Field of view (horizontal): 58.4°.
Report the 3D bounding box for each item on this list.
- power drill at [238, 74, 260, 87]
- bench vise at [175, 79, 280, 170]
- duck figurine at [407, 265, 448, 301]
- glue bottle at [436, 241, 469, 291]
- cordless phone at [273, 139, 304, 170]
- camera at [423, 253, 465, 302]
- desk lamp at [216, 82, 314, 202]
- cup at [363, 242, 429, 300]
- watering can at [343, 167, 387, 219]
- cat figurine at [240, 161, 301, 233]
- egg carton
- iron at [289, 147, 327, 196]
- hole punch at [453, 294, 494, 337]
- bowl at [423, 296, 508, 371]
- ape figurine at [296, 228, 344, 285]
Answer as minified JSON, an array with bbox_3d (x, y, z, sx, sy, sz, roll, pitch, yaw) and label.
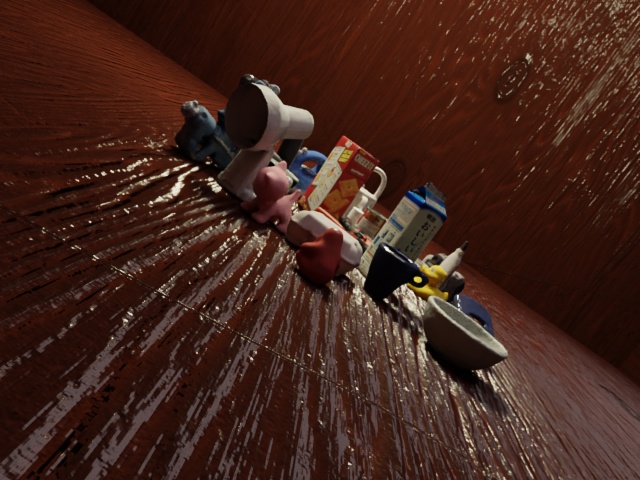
[{"bbox_3d":[-0.193,-0.289,1.366,0.075,0.208,0.230,35,10,-1],"label":"power drill"},{"bbox_3d":[-0.179,-0.246,1.186,0.121,0.219,0.208,39,11,20],"label":"bench vise"},{"bbox_3d":[0.280,0.107,1.421,0.104,0.086,0.078,36,10,5],"label":"duck figurine"},{"bbox_3d":[0.343,0.074,1.529,0.037,0.173,0.078,39,11,21],"label":"glue bottle"},{"bbox_3d":[-0.109,-0.231,1.436,0.147,0.185,0.094,42,12,33],"label":"cordless phone"},{"bbox_3d":[0.374,0.110,1.665,0.137,0.100,0.142,28,12,-34],"label":"camera"},{"bbox_3d":[-0.113,-0.182,1.121,0.117,0.213,0.204,41,12,30],"label":"desk lamp"},{"bbox_3d":[0.139,0.074,1.096,0.117,0.095,0.092,35,10,3],"label":"cup"},{"bbox_3d":[0.114,-0.131,1.671,0.101,0.194,0.172,28,13,-36],"label":"watering can"},{"bbox_3d":[-0.082,-0.086,1.053,0.067,0.117,0.128,42,12,36],"label":"cat figurine"},{"bbox_3d":[0.010,0.004,1.074,0.150,0.069,0.107,37,10,10],"label":"egg carton"},{"bbox_3d":[-0.042,-0.196,1.617,0.118,0.141,0.259,41,12,29],"label":"iron"},{"bbox_3d":[0.310,0.179,1.178,0.109,0.091,0.101,32,11,-19],"label":"hole punch"},{"bbox_3d":[0.242,0.177,1.013,0.167,0.074,0.167,34,10,-7],"label":"bowl"},{"bbox_3d":[0.007,0.021,0.922,0.078,0.092,0.076,32,10,-15],"label":"ape figurine"}]
